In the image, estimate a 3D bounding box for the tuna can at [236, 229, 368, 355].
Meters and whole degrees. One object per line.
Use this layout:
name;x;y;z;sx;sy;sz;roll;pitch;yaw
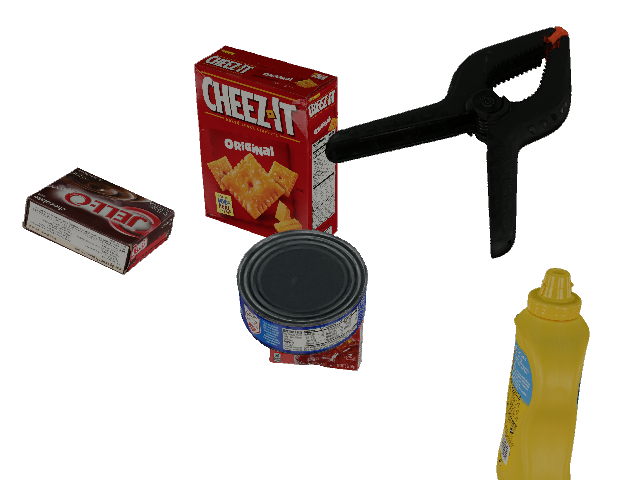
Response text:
tuna can;-0.012;0.034;0.707;0.086;0.086;0.034;-1;-45;0

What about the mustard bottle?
mustard bottle;0.179;0.114;0.856;0.058;0.192;0.096;3;20;2

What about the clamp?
clamp;0.131;-0.085;0.805;0.165;0.209;0.036;40;-22;28

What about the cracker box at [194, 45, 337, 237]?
cracker box;-0.064;-0.107;1.279;0.164;0.214;0.072;20;40;27

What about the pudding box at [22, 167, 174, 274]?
pudding box;-0.208;-0.020;1.004;0.113;0.039;0.090;22;27;10

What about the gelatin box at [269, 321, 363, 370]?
gelatin box;-0.004;0.083;1.027;0.089;0.073;0.030;5;15;9
